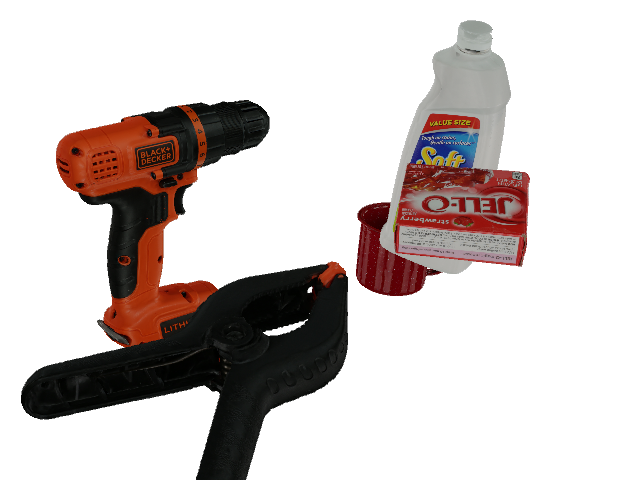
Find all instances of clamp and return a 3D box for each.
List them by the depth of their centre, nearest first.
[{"bbox_3d":[-0.037,0.064,0.497,0.171,0.039,0.120,-28,50,-33],"label":"clamp"}]

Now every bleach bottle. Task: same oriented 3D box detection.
[{"bbox_3d":[0.121,-0.091,1.018,0.103,0.251,0.068,23,40,22],"label":"bleach bottle"}]

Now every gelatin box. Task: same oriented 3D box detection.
[{"bbox_3d":[0.099,-0.020,0.742,0.089,0.030,0.073,5,40,9],"label":"gelatin box"}]

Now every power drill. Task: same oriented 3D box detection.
[{"bbox_3d":[-0.117,-0.016,0.864,0.184,0.188,0.057,-16,24,-33],"label":"power drill"}]

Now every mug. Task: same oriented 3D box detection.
[{"bbox_3d":[0.097,0.012,1.230,0.117,0.081,0.093,3,25,-5],"label":"mug"}]
